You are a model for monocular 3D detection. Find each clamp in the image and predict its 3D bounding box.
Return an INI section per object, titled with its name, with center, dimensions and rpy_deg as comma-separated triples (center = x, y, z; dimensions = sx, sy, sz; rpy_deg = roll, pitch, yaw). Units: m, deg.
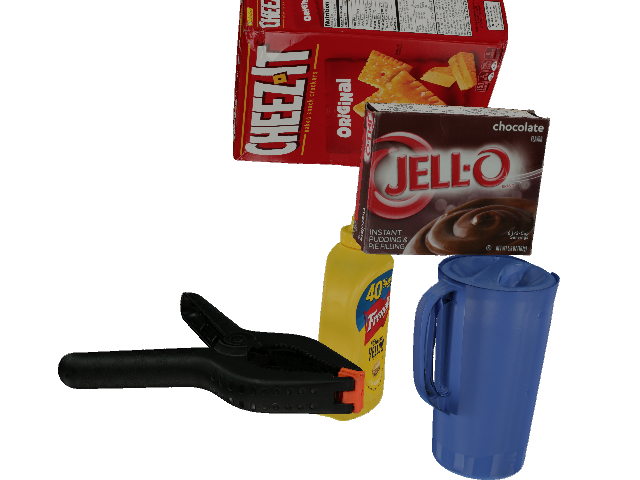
[clamp]
center = -0.061, 0.084, 0.785
dimensions = 0.210, 0.036, 0.164
rpy_deg = 8, 20, 19

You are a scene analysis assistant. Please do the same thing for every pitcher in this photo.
[pitcher]
center = 0.181, 0.144, 1.207
dimensions = 0.149, 0.243, 0.145
rpy_deg = 6, 17, 10

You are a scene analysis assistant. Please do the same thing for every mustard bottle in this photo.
[mustard bottle]
center = 0.033, 0.063, 0.986
dimensions = 0.058, 0.192, 0.096
rpy_deg = 12, 18, 26

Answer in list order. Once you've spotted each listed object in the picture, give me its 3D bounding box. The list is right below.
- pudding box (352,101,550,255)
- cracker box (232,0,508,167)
[pudding box]
center = 0.080, -0.038, 0.667
dimensions = 0.113, 0.090, 0.039
rpy_deg = 0, 20, -12
[cracker box]
center = 0.036, -0.135, 0.903
dimensions = 0.213, 0.072, 0.164
rpy_deg = 2, -35, -6
